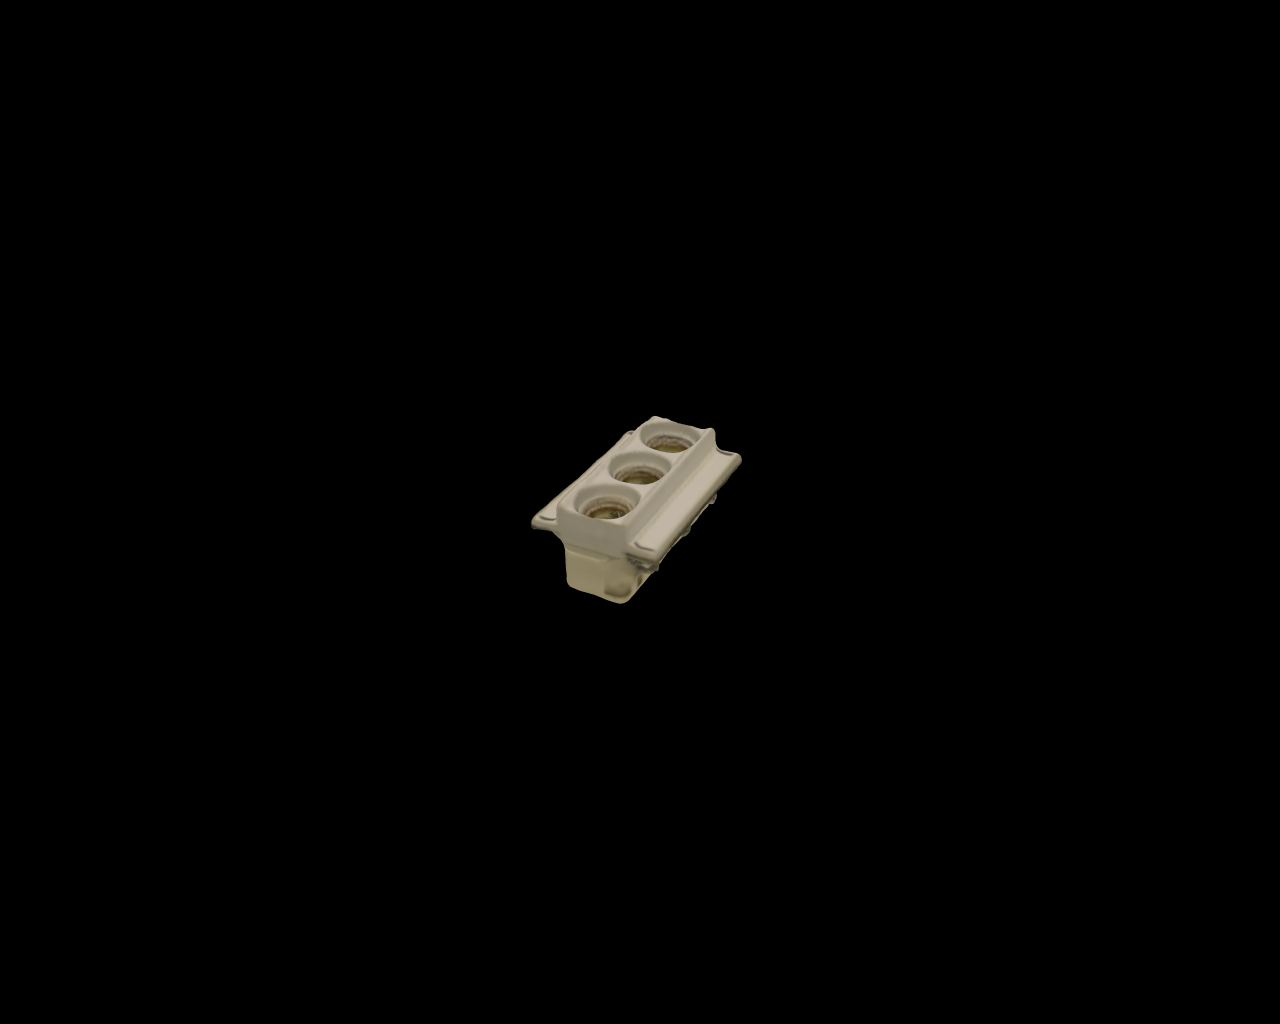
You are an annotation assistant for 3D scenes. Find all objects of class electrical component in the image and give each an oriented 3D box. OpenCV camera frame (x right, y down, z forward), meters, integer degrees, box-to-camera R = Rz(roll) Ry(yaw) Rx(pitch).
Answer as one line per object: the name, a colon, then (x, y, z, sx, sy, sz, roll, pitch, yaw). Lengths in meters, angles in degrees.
electrical component: (0.001, -0.003, 0.650, 0.079, 0.063, 0.121, 16, 37, 22)
